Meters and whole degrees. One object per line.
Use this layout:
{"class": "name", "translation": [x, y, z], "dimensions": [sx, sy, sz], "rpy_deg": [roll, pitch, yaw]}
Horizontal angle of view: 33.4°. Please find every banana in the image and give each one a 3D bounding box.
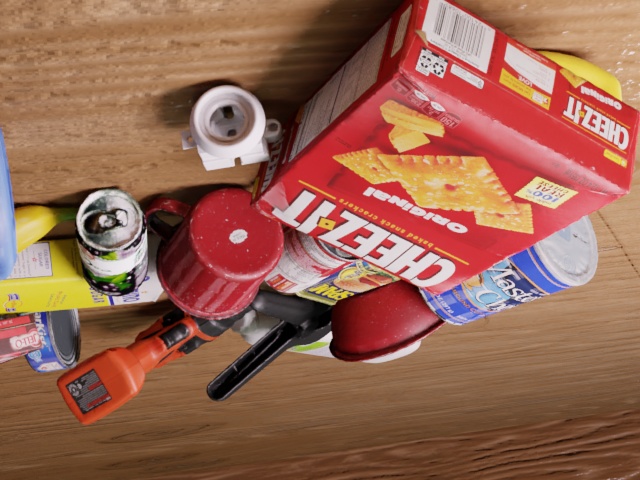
{"class": "banana", "translation": [-0.274, 0.034, 0.838], "dimensions": [0.198, 0.037, 0.069], "rpy_deg": [-41, 134, 12]}

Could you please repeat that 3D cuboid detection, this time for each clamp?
{"class": "clamp", "translation": [-0.030, 0.094, 1.153], "dimensions": [0.209, 0.036, 0.165], "rpy_deg": [-16, 145, -45]}

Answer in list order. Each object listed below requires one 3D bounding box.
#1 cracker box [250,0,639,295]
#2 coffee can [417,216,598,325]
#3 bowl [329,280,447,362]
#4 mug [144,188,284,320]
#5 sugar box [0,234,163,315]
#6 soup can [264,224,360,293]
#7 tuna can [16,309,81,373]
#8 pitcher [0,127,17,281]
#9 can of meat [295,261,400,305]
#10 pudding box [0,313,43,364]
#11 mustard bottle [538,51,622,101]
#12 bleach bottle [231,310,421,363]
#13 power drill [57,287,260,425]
{"class": "cracker box", "translation": [0.072, -0.050, 0.695], "dimensions": [0.164, 0.072, 0.214], "rpy_deg": [26, 150, -17]}
{"class": "coffee can", "translation": [0.171, 0.013, 0.997], "dimensions": [0.102, 0.103, 0.141], "rpy_deg": [8, 156, -44]}
{"class": "bowl", "translation": [0.071, 0.058, 1.098], "dimensions": [0.162, 0.055, 0.162], "rpy_deg": [-25, -165, 7]}
{"class": "mug", "translation": [-0.089, 0.002, 0.867], "dimensions": [0.117, 0.093, 0.082], "rpy_deg": [34, 149, -7]}
{"class": "sugar box", "translation": [-0.224, 0.032, 0.942], "dimensions": [0.176, 0.048, 0.093], "rpy_deg": [-2, 161, -20]}
{"class": "soup can", "translation": [-0.006, 0.001, 0.922], "dimensions": [0.068, 0.068, 0.102], "rpy_deg": [2, 160, -34]}
{"class": "tuna can", "translation": [-0.258, 0.083, 1.018], "dimensions": [0.034, 0.086, 0.086], "rpy_deg": [-10, 163, 4]}
{"class": "pitcher", "translation": [-0.305, -0.023, 0.611], "dimensions": [0.242, 0.145, 0.149], "rpy_deg": [-7, 176, -20]}
{"class": "can of meat", "translation": [0.025, 0.019, 1.022], "dimensions": [0.084, 0.057, 0.102], "rpy_deg": [-20, 161, 22]}
{"class": "pudding box", "translation": [-0.317, 0.101, 0.954], "dimensions": [0.114, 0.039, 0.089], "rpy_deg": [-18, 174, 40]}
{"class": "mustard bottle", "translation": [0.136, -0.069, 0.788], "dimensions": [0.096, 0.058, 0.192], "rpy_deg": [5, 160, -13]}
{"class": "bleach bottle", "translation": [0.002, 0.103, 1.269], "dimensions": [0.250, 0.068, 0.103], "rpy_deg": [11, 153, -44]}
{"class": "power drill", "translation": [-0.164, 0.110, 1.094], "dimensions": [0.185, 0.057, 0.187], "rpy_deg": [-34, 178, 35]}
